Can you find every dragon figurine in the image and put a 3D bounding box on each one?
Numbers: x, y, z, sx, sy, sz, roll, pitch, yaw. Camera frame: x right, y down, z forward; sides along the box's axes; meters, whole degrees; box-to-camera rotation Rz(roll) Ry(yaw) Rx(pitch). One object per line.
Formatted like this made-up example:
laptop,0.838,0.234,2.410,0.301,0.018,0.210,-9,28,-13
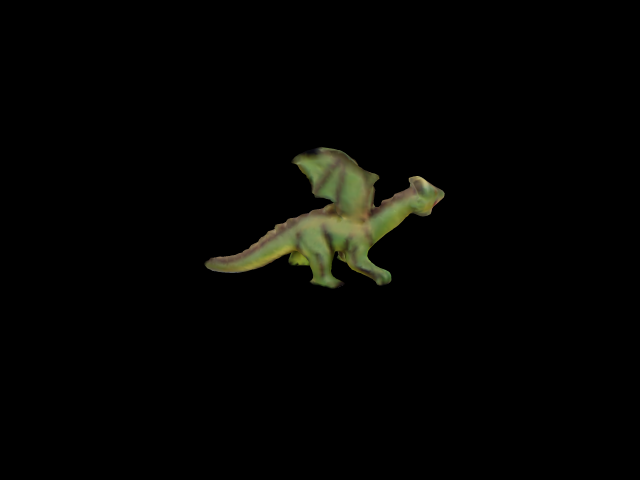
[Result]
dragon figurine,0.003,-0.043,0.850,0.410,0.238,0.125,-1,29,-2
